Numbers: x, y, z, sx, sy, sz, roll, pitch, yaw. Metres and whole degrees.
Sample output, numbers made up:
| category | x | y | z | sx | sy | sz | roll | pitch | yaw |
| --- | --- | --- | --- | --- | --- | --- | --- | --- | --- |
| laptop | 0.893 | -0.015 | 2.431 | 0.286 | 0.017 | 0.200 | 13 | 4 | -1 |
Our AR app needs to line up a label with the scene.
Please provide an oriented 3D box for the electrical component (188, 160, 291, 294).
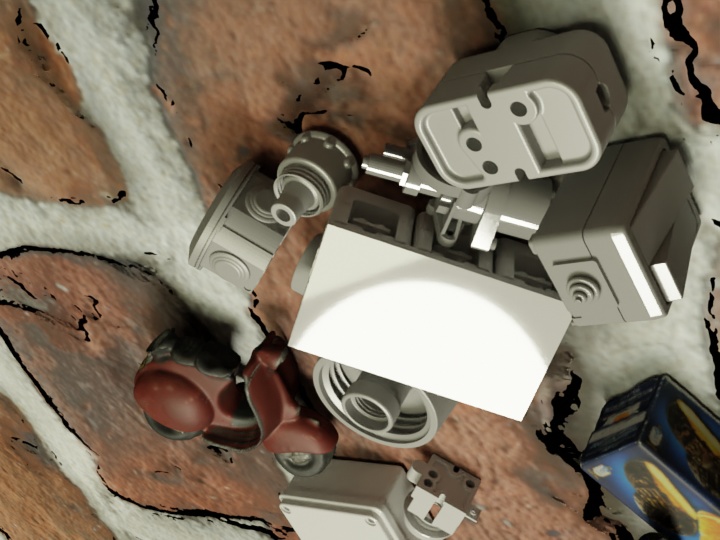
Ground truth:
| category | x | y | z | sx | sy | sz | roll | pitch | yaw |
| --- | --- | --- | --- | --- | --- | --- | --- | --- | --- |
| electrical component | -0.075 | -0.028 | 0.711 | 0.051 | 0.080 | 0.080 | 31 | 142 | -4 |

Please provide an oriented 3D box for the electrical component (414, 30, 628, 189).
| category | x | y | z | sx | sy | sz | roll | pitch | yaw |
| --- | --- | --- | --- | --- | --- | --- | --- | --- | --- |
| electrical component | 0.084 | -0.084 | 0.554 | 0.095 | 0.059 | 0.053 | -6 | 127 | 39 |

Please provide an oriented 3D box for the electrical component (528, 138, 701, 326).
| category | x | y | z | sx | sy | sz | roll | pitch | yaw |
| --- | --- | --- | --- | --- | --- | --- | --- | --- | --- |
| electrical component | 0.136 | -0.016 | 0.559 | 0.061 | 0.096 | 0.061 | -8 | 126 | 39 |

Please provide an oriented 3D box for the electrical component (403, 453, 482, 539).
| category | x | y | z | sx | sy | sz | roll | pitch | yaw |
| --- | --- | --- | --- | --- | --- | --- | --- | --- | --- |
| electrical component | 0.063 | 0.186 | 0.863 | 0.066 | 0.048 | 0.055 | 29 | 134 | 7 |

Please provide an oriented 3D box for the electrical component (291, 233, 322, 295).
| category | x | y | z | sx | sy | sz | roll | pitch | yaw |
| --- | --- | --- | --- | --- | --- | --- | --- | --- | --- |
| electrical component | 0.000 | 0.000 | 0.714 | 0.077 | 0.043 | 0.079 | 27 | 141 | 9 |

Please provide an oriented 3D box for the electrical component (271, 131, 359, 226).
| category | x | y | z | sx | sy | sz | roll | pitch | yaw |
| --- | --- | --- | --- | --- | --- | --- | --- | --- | --- |
| electrical component | -0.033 | -0.053 | 0.667 | 0.048 | 0.062 | 0.048 | 19 | 139 | 18 |

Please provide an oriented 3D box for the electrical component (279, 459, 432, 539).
| category | x | y | z | sx | sy | sz | roll | pitch | yaw |
| --- | --- | --- | --- | --- | --- | --- | --- | --- | --- |
| electrical component | 0.002 | 0.219 | 0.930 | 0.109 | 0.056 | 0.108 | -1 | 130 | 36 |

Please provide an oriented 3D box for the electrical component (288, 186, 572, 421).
| category | x | y | z | sx | sy | sz | roll | pitch | yaw |
| --- | --- | --- | --- | --- | --- | --- | --- | --- | --- |
| electrical component | 0.044 | 0.018 | 0.653 | 0.150 | 0.061 | 0.089 | 18 | 120 | -3 |

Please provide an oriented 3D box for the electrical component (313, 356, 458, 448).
| category | x | y | z | sx | sy | sz | roll | pitch | yaw |
| --- | --- | --- | --- | --- | --- | --- | --- | --- | --- |
| electrical component | 0.017 | 0.082 | 0.773 | 0.108 | 0.060 | 0.108 | 19 | 139 | 18 |
